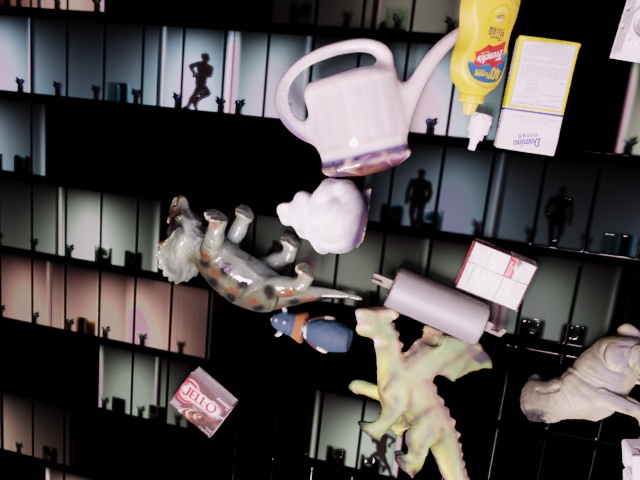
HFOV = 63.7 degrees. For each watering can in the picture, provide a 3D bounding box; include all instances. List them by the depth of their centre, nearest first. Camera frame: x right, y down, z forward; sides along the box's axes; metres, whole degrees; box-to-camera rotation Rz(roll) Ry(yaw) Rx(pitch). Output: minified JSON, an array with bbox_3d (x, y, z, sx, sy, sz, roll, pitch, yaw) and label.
[{"bbox_3d":[0.101,-0.228,0.856,0.347,0.105,0.223,-12,98,5],"label":"watering can"}]

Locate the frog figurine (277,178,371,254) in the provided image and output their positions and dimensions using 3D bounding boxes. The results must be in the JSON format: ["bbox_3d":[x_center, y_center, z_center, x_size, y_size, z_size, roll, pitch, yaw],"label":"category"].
[{"bbox_3d":[0.003,-0.045,0.898,0.159,0.125,0.134,10,122,0],"label":"frog figurine"}]

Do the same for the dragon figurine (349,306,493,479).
[{"bbox_3d":[0.205,0.275,0.917,0.411,0.123,0.241,41,98,3],"label":"dragon figurine"}]
